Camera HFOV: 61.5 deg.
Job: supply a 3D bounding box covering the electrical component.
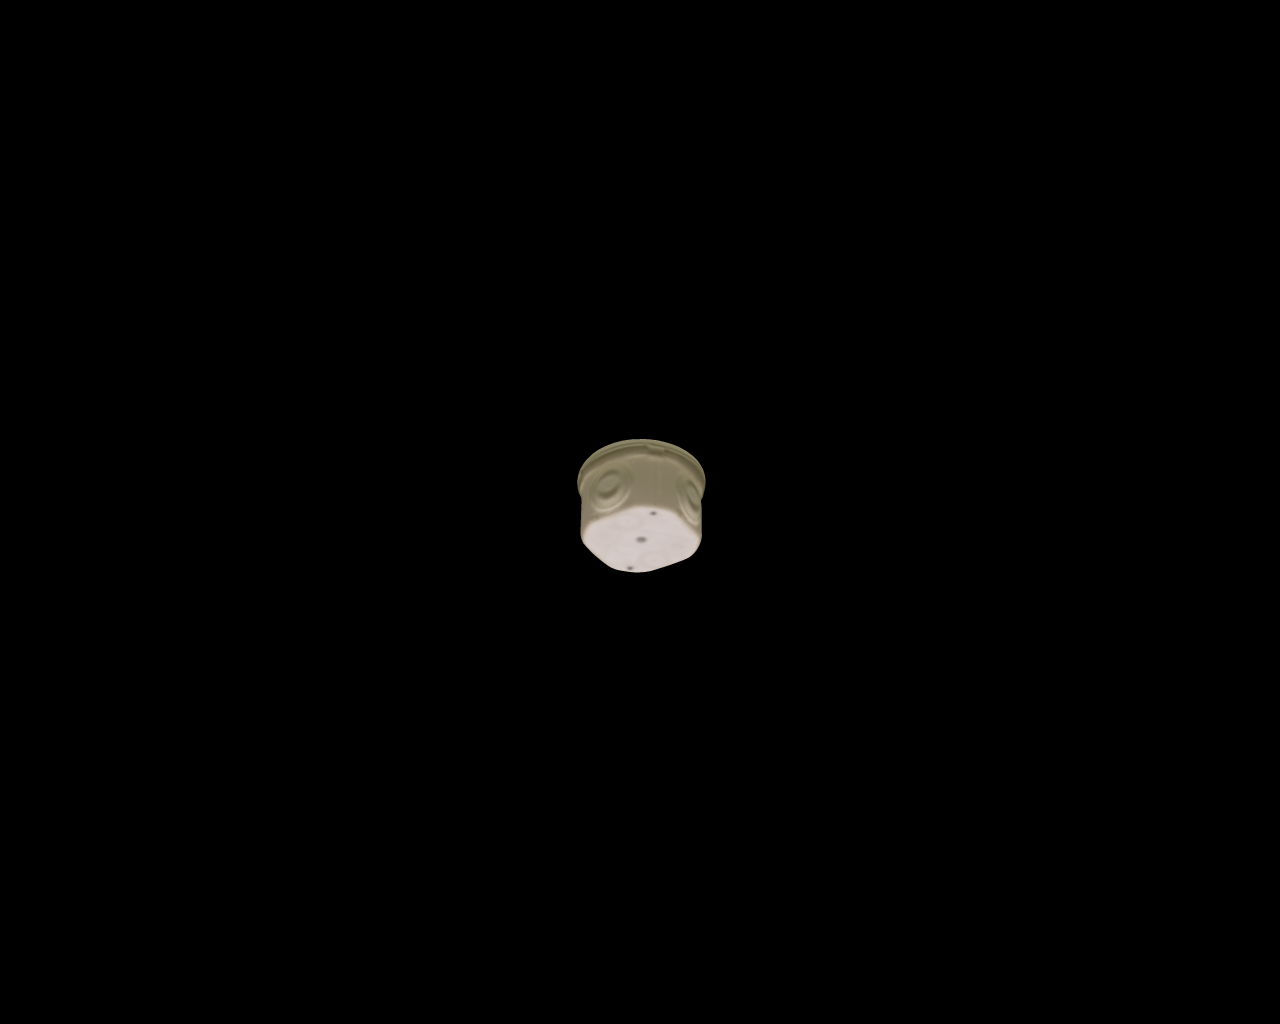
[{"bbox_3d":[0.001,-0.003,0.650,0.080,0.051,0.080,0,-36,0],"label":"electrical component"}]
